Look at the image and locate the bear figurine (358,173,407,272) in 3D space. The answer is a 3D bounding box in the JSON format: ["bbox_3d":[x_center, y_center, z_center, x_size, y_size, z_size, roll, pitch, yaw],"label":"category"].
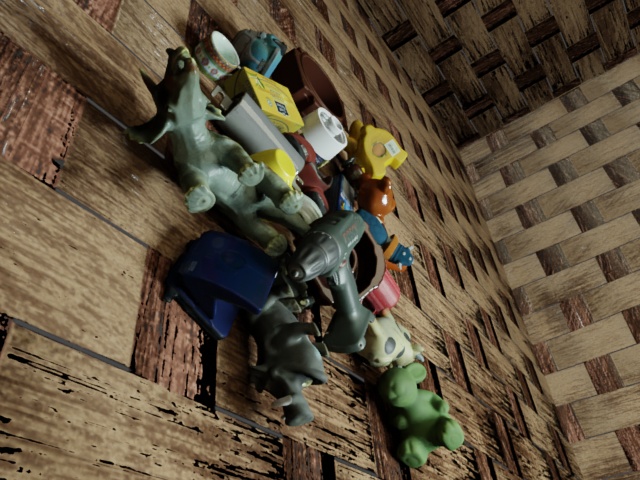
[{"bbox_3d":[0.130,-0.041,1.176,0.132,0.120,0.195,11,92,-36],"label":"bear figurine"}]

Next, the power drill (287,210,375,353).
[{"bbox_3d":[0.019,0.068,0.815,0.232,0.086,0.207,-56,133,-56],"label":"power drill"}]

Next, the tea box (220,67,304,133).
[{"bbox_3d":[-0.111,-0.266,1.069,0.169,0.068,0.098,-3,66,-65],"label":"tea box"}]

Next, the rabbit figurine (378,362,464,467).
[{"bbox_3d":[0.169,0.289,0.976,0.170,0.121,0.159,57,17,-19],"label":"rabbit figurine"}]

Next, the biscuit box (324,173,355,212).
[{"bbox_3d":[0.032,-0.060,1.145,0.059,0.063,0.203,51,26,-26],"label":"biscuit box"}]

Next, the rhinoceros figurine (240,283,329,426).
[{"bbox_3d":[-0.049,0.147,0.709,0.073,0.112,0.190,77,-13,-56],"label":"rhinoceros figurine"}]

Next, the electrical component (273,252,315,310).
[{"bbox_3d":[-0.044,0.071,0.873,0.102,0.045,0.078,64,25,3],"label":"electrical component"}]

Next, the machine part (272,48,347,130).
[{"bbox_3d":[-0.023,-0.356,1.324,0.201,0.087,0.201,28,41,-50],"label":"machine part"}]

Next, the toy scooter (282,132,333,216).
[{"bbox_3d":[-0.023,-0.138,1.103,0.183,0.075,0.135,64,24,-5],"label":"toy scooter"}]

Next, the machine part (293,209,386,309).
[{"bbox_3d":[0.031,0.036,0.961,0.179,0.056,0.179,7,77,-32],"label":"machine part"}]

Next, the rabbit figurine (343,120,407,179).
[{"bbox_3d":[0.110,-0.215,1.362,0.162,0.122,0.173,46,-14,-4],"label":"rabbit figurine"}]

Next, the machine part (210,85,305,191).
[{"bbox_3d":[-0.107,-0.179,0.970,0.243,0.079,0.079,47,28,-26],"label":"machine part"}]

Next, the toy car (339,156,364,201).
[{"bbox_3d":[0.081,-0.142,1.295,0.089,0.053,0.202,56,-2,0],"label":"toy car"}]

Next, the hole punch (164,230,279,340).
[{"bbox_3d":[-0.122,0.047,0.691,0.115,0.092,0.142,49,30,-20],"label":"hole punch"}]

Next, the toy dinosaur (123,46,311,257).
[{"bbox_3d":[-0.131,-0.093,0.787,0.192,0.131,0.404,51,0,34],"label":"toy dinosaur"}]

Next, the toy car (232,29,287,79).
[{"bbox_3d":[-0.134,-0.394,1.124,0.103,0.109,0.162,32,25,-19],"label":"toy car"}]

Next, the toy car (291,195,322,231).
[{"bbox_3d":[-0.002,-0.003,1.022,0.201,0.056,0.073,57,24,-13],"label":"toy car"}]

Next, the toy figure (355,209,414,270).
[{"bbox_3d":[0.124,0.000,1.084,0.154,0.064,0.058,40,5,-9],"label":"toy figure"}]

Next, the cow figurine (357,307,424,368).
[{"bbox_3d":[0.133,0.201,1.045,0.127,0.085,0.195,61,20,13],"label":"cow figurine"}]
